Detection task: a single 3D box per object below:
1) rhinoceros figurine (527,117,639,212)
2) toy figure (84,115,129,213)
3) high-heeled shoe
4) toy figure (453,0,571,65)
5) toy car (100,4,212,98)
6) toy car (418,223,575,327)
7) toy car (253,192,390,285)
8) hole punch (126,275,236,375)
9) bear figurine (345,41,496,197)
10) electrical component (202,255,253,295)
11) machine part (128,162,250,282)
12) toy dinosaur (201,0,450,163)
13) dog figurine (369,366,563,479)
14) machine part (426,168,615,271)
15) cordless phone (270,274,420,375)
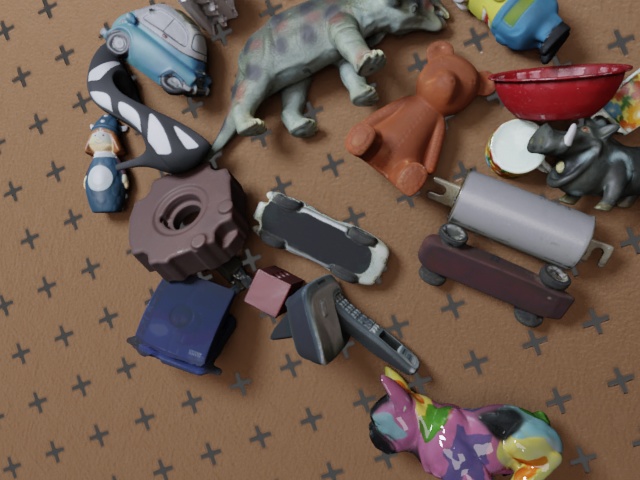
[{"bbox_3d":[0.345,-0.091,0.656,0.190,0.073,0.112,10,101,-12],"label":"rhinoceros figurine"},{"bbox_3d":[-0.324,-0.118,0.817,0.064,0.058,0.154,-1,88,-28],"label":"toy figure"},{"bbox_3d":[-0.246,-0.203,0.780,0.145,0.086,0.248,-17,75,5],"label":"high-heeled shoe"},{"bbox_3d":[0.247,-0.311,0.702,0.089,0.082,0.180,-43,75,-11],"label":"toy figure"},{"bbox_3d":[-0.219,-0.278,0.766,0.162,0.109,0.103,35,106,5],"label":"toy car"},{"bbox_3d":[0.228,0.045,0.707,0.202,0.053,0.089,22,127,9],"label":"toy car"},{"bbox_3d":[-0.002,-0.002,0.758,0.202,0.056,0.073,25,100,11],"label":"toy car"},{"bbox_3d":[-0.183,0.112,0.745,0.142,0.116,0.092,20,135,7],"label":"hole punch"},{"bbox_3d":[0.137,-0.163,0.699,0.120,0.132,0.196,41,103,2],"label":"bear figurine"},{"bbox_3d":[-0.142,0.042,0.779,0.045,0.078,0.102,-43,88,-17],"label":"electrical component"},{"bbox_3d":[-0.185,-0.029,0.751,0.179,0.056,0.179,-11,54,16],"label":"machine part"},{"bbox_3d":[-0.027,-0.255,0.738,0.405,0.131,0.192,-19,71,16],"label":"toy dinosaur"},{"bbox_3d":[0.173,0.239,0.701,0.191,0.108,0.219,-44,80,8],"label":"dog figurine"},{"bbox_3d":[0.258,-0.028,0.699,0.243,0.079,0.079,23,94,10],"label":"machine part"},{"bbox_3d":[0.042,0.131,0.701,0.184,0.146,0.088,34,104,11],"label":"cordless phone"}]
